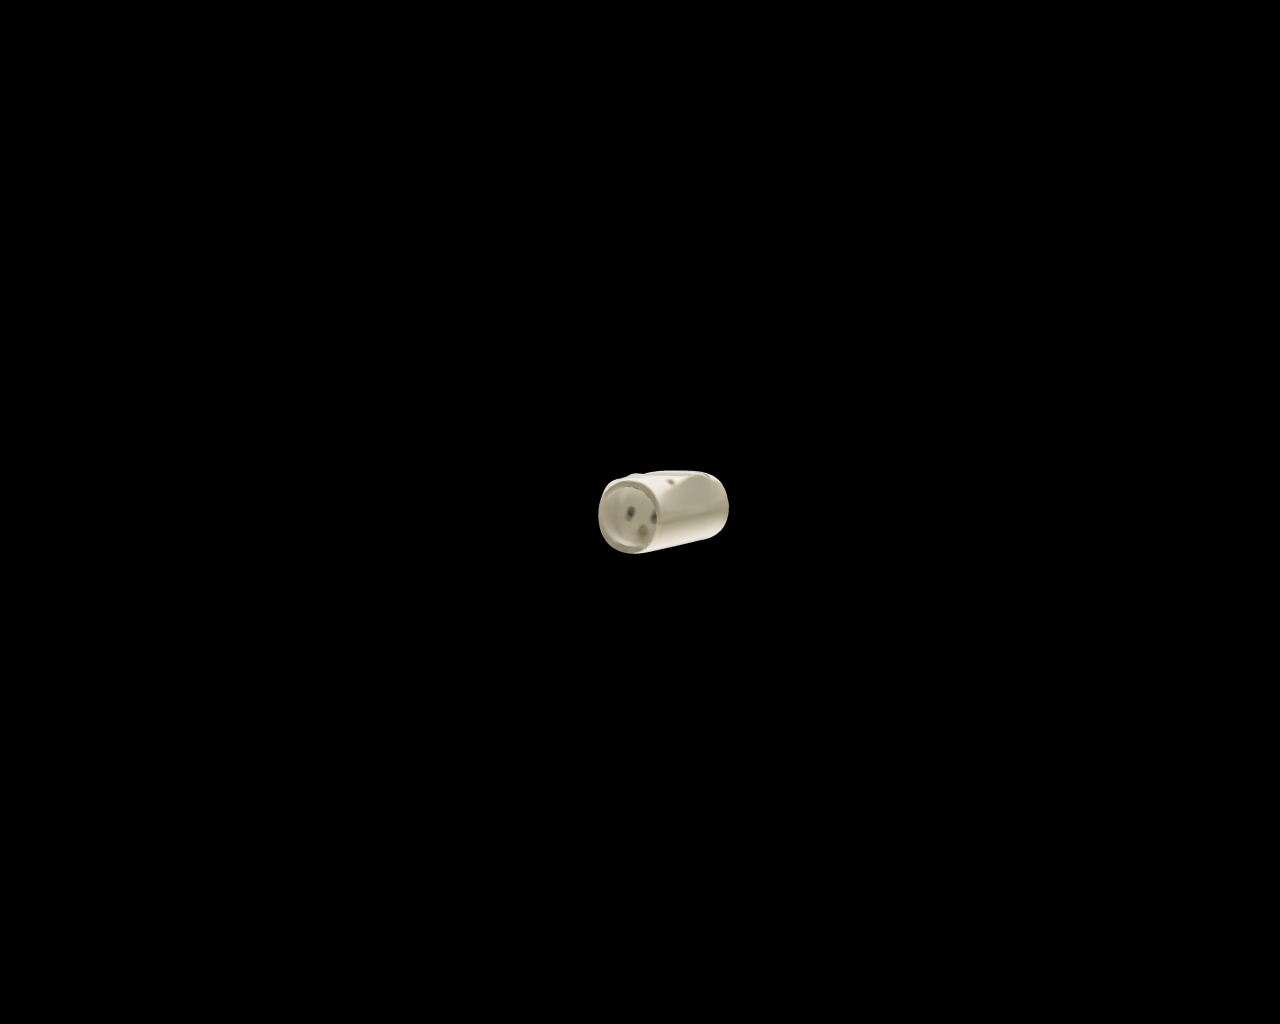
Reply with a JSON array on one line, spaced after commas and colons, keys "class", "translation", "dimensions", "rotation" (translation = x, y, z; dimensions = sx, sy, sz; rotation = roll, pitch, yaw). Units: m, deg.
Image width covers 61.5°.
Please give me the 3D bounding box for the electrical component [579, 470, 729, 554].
[{"class": "electrical component", "translation": [0.001, -0.003, 0.650], "dimensions": [0.079, 0.043, 0.077], "rotation": [5, 9, 35]}]
